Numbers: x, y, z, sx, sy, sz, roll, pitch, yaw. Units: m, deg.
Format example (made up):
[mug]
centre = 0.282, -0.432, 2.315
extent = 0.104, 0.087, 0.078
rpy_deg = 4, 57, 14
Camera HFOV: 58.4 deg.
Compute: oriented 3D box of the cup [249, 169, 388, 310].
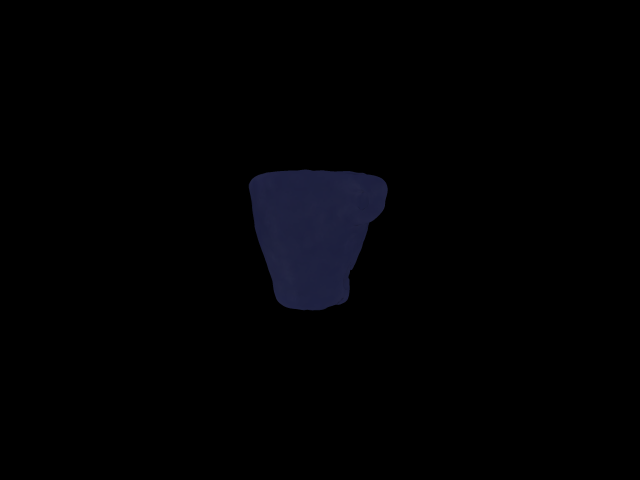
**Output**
[cup]
centre = 0.004, 0.001, 0.400
extent = 0.092, 0.095, 0.117
rpy_deg = 0, 0, -39
